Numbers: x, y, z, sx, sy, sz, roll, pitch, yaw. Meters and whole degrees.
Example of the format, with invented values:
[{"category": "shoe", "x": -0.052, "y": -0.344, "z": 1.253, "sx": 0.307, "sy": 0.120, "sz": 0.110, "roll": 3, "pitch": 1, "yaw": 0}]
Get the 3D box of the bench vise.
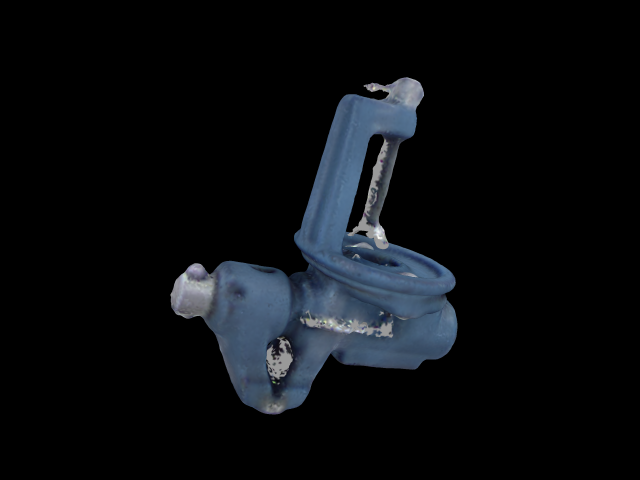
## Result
[{"category": "bench vise", "x": 0.011, "y": 0.004, "z": 0.391, "sx": 0.208, "sy": 0.220, "sz": 0.121, "roll": -14, "pitch": 23, "yaw": -37}]
